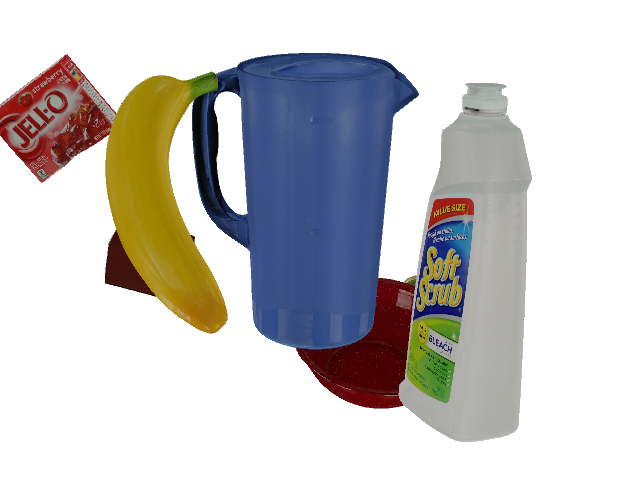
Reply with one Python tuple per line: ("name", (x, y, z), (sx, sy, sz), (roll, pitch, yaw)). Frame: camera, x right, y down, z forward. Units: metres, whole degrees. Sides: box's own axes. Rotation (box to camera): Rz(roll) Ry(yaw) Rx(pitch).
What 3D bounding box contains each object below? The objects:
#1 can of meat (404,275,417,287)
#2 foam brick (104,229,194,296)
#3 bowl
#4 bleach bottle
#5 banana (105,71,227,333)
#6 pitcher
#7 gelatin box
("can of meat", (0.137, 0.100, 1.235), (0.057, 0.084, 0.102), (-17, 40, -32))
("foam brick", (-0.173, 0.019, 1.079), (0.078, 0.051, 0.053), (15, 33, 2))
("bowl", (0.052, 0.104, 0.993), (0.162, 0.055, 0.162), (3, 37, -3))
("bleach bottle", (0.107, 0.012, 0.773), (0.068, 0.251, 0.103), (-5, 16, -23))
("banana", (-0.092, -0.033, 0.630), (0.069, 0.198, 0.037), (-2, -35, -5))
("pitcher", (-0.015, -0.036, 0.913), (0.144, 0.243, 0.149), (-14, 24, -37))
("gelatin box", (-0.228, -0.103, 0.912), (0.089, 0.073, 0.030), (-32, 20, 17))
